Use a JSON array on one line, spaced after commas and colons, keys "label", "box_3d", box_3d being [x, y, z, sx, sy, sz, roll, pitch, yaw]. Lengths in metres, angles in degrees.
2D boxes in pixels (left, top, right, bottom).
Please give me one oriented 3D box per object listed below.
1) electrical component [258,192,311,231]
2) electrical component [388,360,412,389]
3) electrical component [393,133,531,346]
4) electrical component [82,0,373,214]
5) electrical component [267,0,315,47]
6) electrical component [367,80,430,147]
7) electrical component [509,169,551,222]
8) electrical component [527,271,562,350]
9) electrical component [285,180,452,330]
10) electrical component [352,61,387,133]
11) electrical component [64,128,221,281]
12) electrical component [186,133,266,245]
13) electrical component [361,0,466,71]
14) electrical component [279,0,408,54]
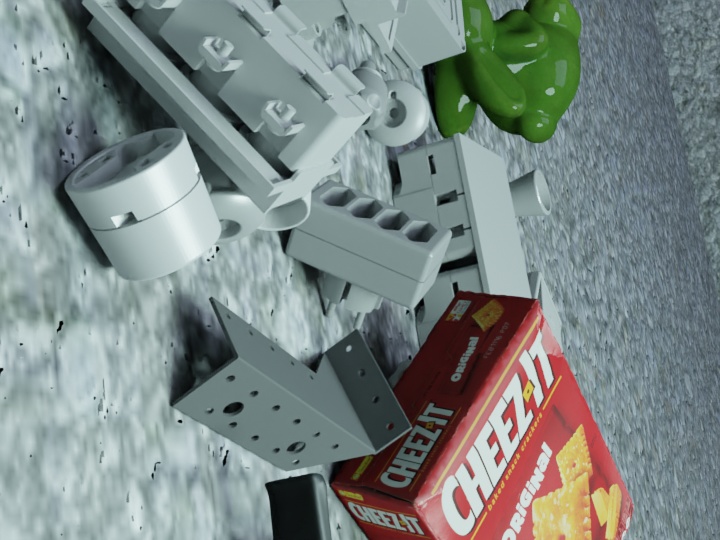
[{"label": "electrical component", "box_3d": [-0.056, -0.074, 0.581, 0.079, 0.044, 0.077, 46, 37, -48]}, {"label": "electrical component", "box_3d": [0.045, 0.085, 0.728, 0.061, 0.035, 0.035, 46, 38, -52]}, {"label": "electrical component", "box_3d": [0.084, 0.001, 0.828, 0.105, 0.060, 0.186, 12, 66, -64]}, {"label": "electrical component", "box_3d": [-0.058, -0.094, 0.501, 0.121, 0.063, 0.079, 46, 24, 6]}, {"label": "electrical component", "box_3d": [-0.072, -0.149, 0.578, 0.138, 0.052, 0.073, 53, 32, -41]}, {"label": "electrical component", "box_3d": [0.031, -0.116, 0.800, 0.062, 0.048, 0.048, -21, 96, -73]}, {"label": "electrical component", "box_3d": [0.146, -0.066, 1.010, 0.045, 0.055, 0.045, 43, 39, -51]}, {"label": "electrical component", "box_3d": [0.141, 0.046, 0.927, 0.061, 0.061, 0.096, 63, 27, -26]}, {"label": "electrical component", "box_3d": [0.000, 0.000, 0.639, 0.047, 0.083, 0.075, -45, 156, -63]}, {"label": "electrical component", "box_3d": [0.003, -0.125, 0.753, 0.035, 0.035, 0.061, 57, 27, -36]}, {"label": "electrical component", "box_3d": [-0.092, -0.028, 0.466, 0.055, 0.055, 0.047, -67, 140, -54]}, {"label": "electrical component", "box_3d": [-0.074, -0.046, 0.530, 0.048, 0.048, 0.062, 33, 40, -57]}, {"label": "electrical component", "box_3d": [0.034, -0.218, 0.845, 0.113, 0.057, 0.078, 39, 43, -54]}, {"label": "electrical component", "box_3d": [-0.011, -0.154, 0.567, 0.081, 0.064, 0.042, 58, 28, -37]}]
